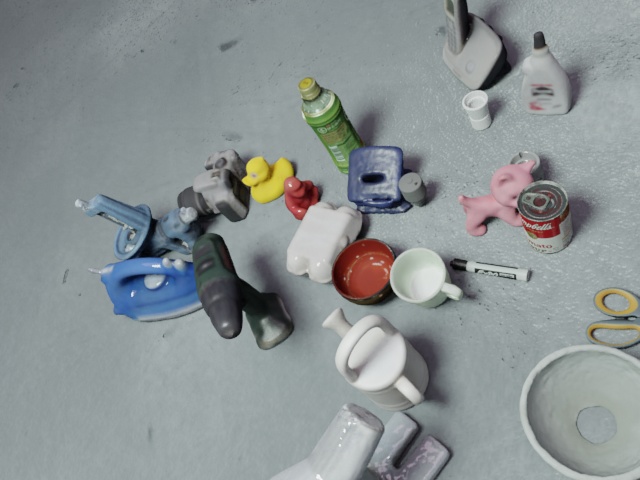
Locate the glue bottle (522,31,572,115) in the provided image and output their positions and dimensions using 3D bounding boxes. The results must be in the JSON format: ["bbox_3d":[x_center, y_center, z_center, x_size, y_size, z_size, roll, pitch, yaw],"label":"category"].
[{"bbox_3d":[0.361,-0.271,0.927,0.077,0.174,0.037,5,64,30],"label":"glue bottle"}]

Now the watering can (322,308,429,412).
[{"bbox_3d":[0.071,0.162,0.798,0.172,0.195,0.101,13,68,33],"label":"watering can"}]

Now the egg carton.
[{"bbox_3d":[0.009,0.004,1.009,0.107,0.070,0.150,14,68,33],"label":"egg carton"}]

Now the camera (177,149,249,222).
[{"bbox_3d":[-0.226,-0.108,1.181,0.136,0.101,0.143,-15,55,19],"label":"camera"}]

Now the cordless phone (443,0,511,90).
[{"bbox_3d":[0.268,-0.376,1.034,0.094,0.186,0.147,-34,51,5],"label":"cordless phone"}]

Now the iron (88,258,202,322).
[{"bbox_3d":[-0.303,0.070,1.085,0.257,0.142,0.118,-11,57,22],"label":"iron"}]

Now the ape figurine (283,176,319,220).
[{"bbox_3d":[-0.039,-0.084,1.074,0.075,0.092,0.078,21,72,35],"label":"ape figurine"}]

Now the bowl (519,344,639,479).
[{"bbox_3d":[0.336,0.218,0.702,0.167,0.075,0.167,-13,56,20],"label":"bowl"}]

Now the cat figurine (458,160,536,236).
[{"bbox_3d":[0.276,-0.071,0.884,0.127,0.118,0.067,-16,55,18],"label":"cat figurine"}]

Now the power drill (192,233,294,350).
[{"bbox_3d":[-0.129,0.098,0.933,0.075,0.209,0.229,-36,51,4],"label":"power drill"}]

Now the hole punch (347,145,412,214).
[{"bbox_3d":[0.104,-0.105,1.013,0.108,0.091,0.101,0,61,28],"label":"hole punch"}]

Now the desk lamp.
[{"bbox_3d":[0.041,0.297,0.718,0.117,0.214,0.203,32,79,38],"label":"desk lamp"}]

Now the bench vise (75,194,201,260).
[{"bbox_3d":[-0.352,-0.044,1.130,0.207,0.220,0.121,-32,51,7],"label":"bench vise"}]

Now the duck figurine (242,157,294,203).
[{"bbox_3d":[-0.109,-0.134,1.145,0.104,0.086,0.077,-41,51,-1],"label":"duck figurine"}]
